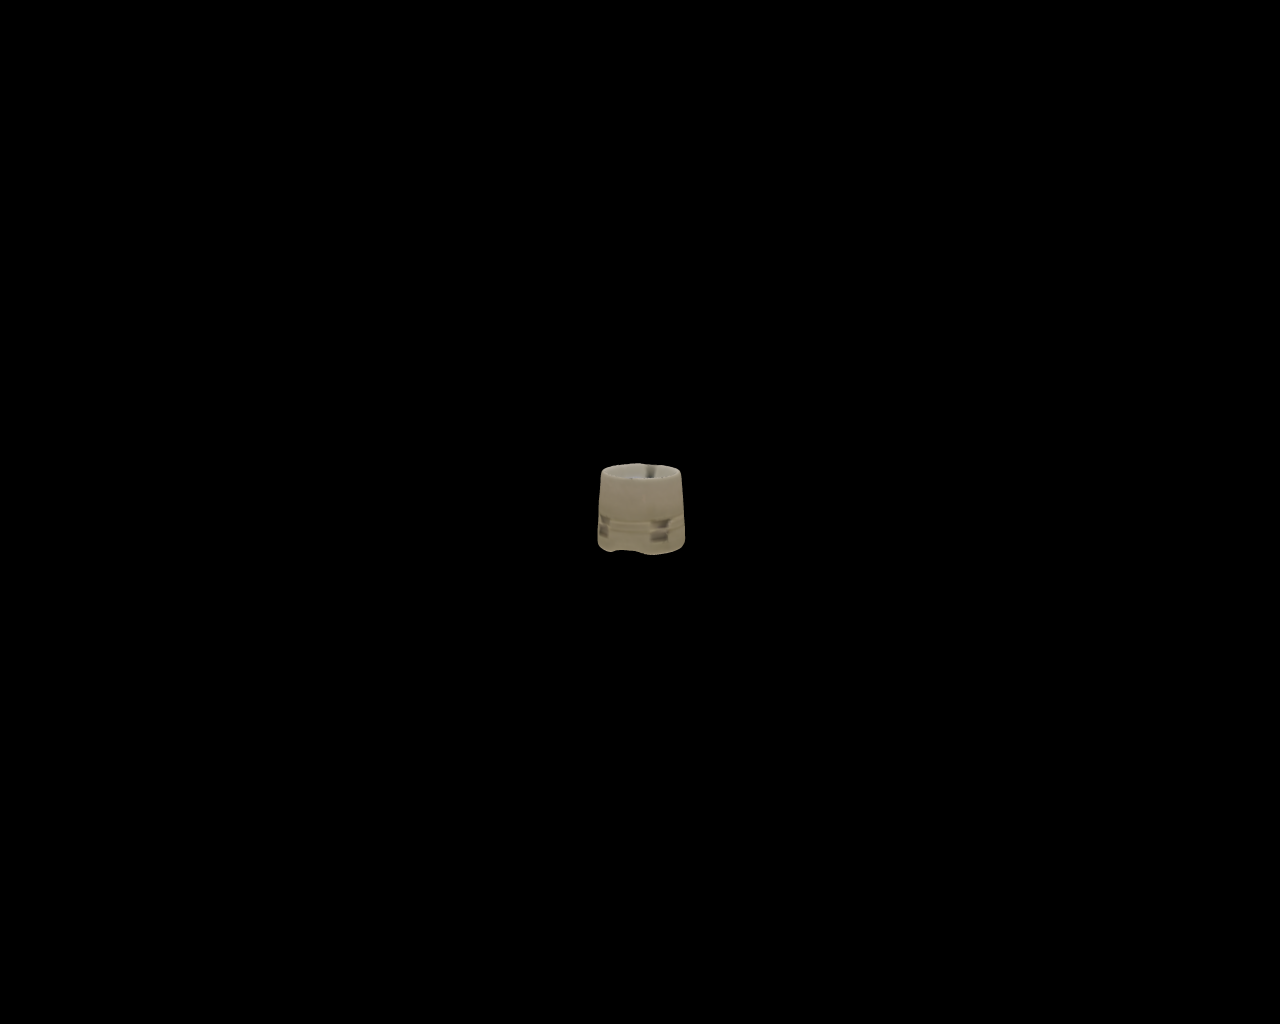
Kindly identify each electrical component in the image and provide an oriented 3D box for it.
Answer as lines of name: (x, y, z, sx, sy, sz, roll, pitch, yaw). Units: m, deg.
electrical component: (0.001, -0.003, 0.650, 0.055, 0.047, 0.055, 0, 14, 0)
